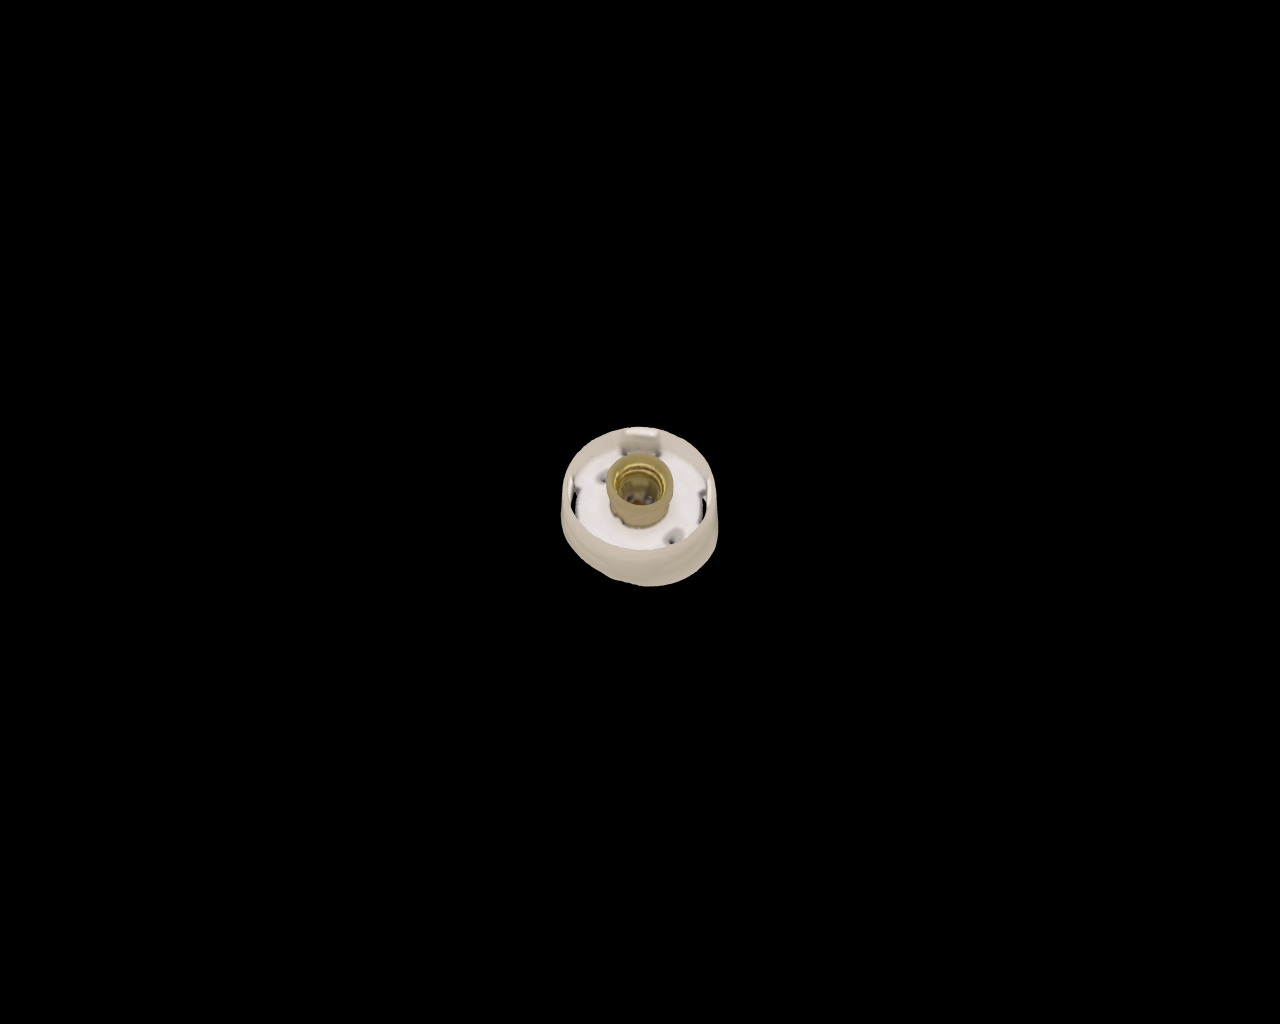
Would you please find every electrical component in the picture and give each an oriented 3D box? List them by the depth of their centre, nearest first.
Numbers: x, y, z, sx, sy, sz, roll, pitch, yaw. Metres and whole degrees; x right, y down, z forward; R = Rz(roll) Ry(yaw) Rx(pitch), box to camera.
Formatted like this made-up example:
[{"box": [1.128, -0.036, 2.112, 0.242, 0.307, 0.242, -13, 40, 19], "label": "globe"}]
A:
[{"box": [0.001, -0.003, 0.650, 0.099, 0.099, 0.064, 0, -33, 0], "label": "electrical component"}]
